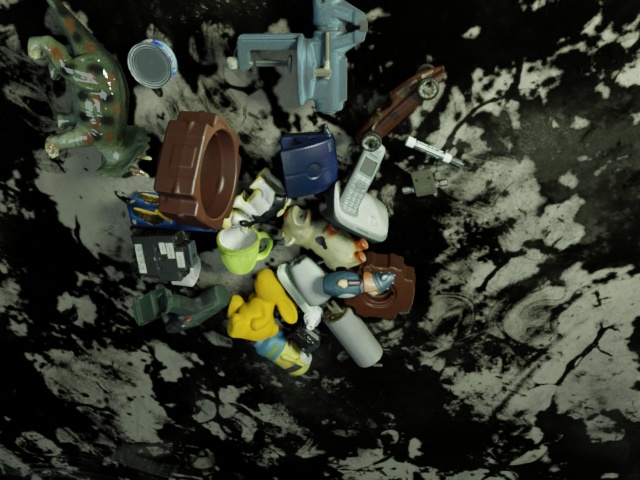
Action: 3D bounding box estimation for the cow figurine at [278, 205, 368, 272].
[{"bbox_3d":[-0.002,-0.004,1.163,0.127,0.085,0.194,-35,117,28],"label":"cow figurine"}]

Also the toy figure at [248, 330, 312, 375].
[{"bbox_3d":[-0.103,0.282,1.385,0.180,0.082,0.089,29,138,-17],"label":"toy figure"}]

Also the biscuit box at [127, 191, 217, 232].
[{"bbox_3d":[-0.318,-0.063,1.189,0.203,0.059,0.062,4,126,7],"label":"biscuit box"}]

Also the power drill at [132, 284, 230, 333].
[{"bbox_3d":[-0.348,0.173,1.299,0.232,0.086,0.207,-27,152,22],"label":"power drill"}]

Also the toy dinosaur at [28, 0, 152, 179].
[{"bbox_3d":[-0.429,-0.277,1.029,0.192,0.131,0.404,0,122,-5],"label":"toy dinosaur"}]

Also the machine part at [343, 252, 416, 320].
[{"bbox_3d":[0.135,0.108,1.232,0.179,0.056,0.179,5,126,6],"label":"machine part"}]

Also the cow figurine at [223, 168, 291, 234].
[{"bbox_3d":[-0.138,-0.066,1.144,0.098,0.068,0.167,40,122,-12],"label":"cow figurine"}]

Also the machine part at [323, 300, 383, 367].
[{"bbox_3d":[0.081,0.231,1.317,0.079,0.079,0.243,-23,119,24],"label":"machine part"}]

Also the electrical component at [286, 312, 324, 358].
[{"bbox_3d":[-0.024,0.246,1.348,0.119,0.075,0.048,43,121,-15],"label":"electrical component"}]

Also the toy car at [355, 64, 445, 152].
[{"bbox_3d":[0.138,-0.240,0.961,0.053,0.089,0.202,39,123,-16],"label":"toy car"}]

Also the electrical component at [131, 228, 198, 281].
[{"bbox_3d":[-0.344,0.032,1.204,0.134,0.058,0.114,2,113,11],"label":"electrical component"}]

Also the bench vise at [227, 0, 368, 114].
[{"bbox_3d":[-0.041,-0.326,0.915,0.241,0.129,0.223,0,125,2],"label":"bench vise"}]

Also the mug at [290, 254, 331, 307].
[{"bbox_3d":[-0.012,0.081,1.228,0.109,0.081,0.107,-34,108,10],"label":"mug"}]

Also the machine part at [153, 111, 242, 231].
[{"bbox_3d":[-0.228,-0.128,1.020,0.087,0.201,0.201,8,82,13],"label":"machine part"}]

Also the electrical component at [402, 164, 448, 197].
[{"bbox_3d":[0.207,-0.120,1.076,0.094,0.021,0.063,-11,122,19],"label":"electrical component"}]

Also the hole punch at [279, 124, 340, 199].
[{"bbox_3d":[-0.023,-0.148,1.060,0.116,0.092,0.142,-3,121,8],"label":"hole punch"}]

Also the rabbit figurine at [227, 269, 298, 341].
[{"bbox_3d":[-0.130,0.154,1.282,0.162,0.122,0.173,19,108,-7],"label":"rabbit figurine"}]

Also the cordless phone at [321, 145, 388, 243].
[{"bbox_3d":[0.099,-0.099,1.080,0.146,0.089,0.184,23,97,-32],"label":"cordless phone"}]

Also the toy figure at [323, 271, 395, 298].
[{"bbox_3d":[0.085,0.094,1.156,0.155,0.064,0.057,-2,115,14],"label":"toy figure"}]

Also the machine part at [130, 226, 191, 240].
[{"bbox_3d":[-0.371,-0.011,1.250,0.139,0.039,0.084,-5,119,15],"label":"machine part"}]
